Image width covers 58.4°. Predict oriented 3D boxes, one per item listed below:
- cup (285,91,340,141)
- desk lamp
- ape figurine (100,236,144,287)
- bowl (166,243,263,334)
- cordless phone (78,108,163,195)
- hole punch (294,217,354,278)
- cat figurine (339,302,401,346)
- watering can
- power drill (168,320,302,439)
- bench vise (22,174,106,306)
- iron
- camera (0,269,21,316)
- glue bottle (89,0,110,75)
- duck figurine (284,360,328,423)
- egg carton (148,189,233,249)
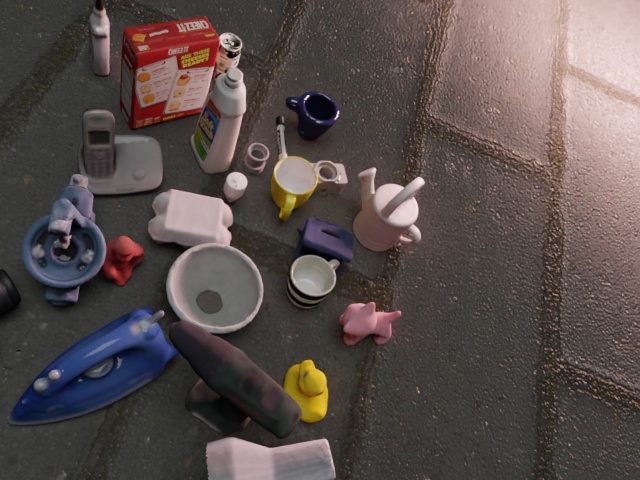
[{"bbox_3d":[-0.027,-0.266,1.252,0.118,0.095,0.091,15,59,-13],"label":"cup"},{"bbox_3d":[-0.075,0.343,0.831,0.204,0.213,0.118,-5,65,-23],"label":"desk lamp"},{"bbox_3d":[-0.338,0.025,0.975,0.078,0.092,0.076,-20,72,-29],"label":"ape figurine"},{"bbox_3d":[-0.188,0.094,1.006,0.168,0.074,0.167,9,60,-16],"label":"bowl"},{"bbox_3d":[-0.352,-0.163,1.016,0.148,0.185,0.094,-10,67,-25],"label":"cordless phone"},{"bbox_3d":[0.010,0.004,1.122,0.109,0.091,0.101,21,58,-9],"label":"hole punch"},{"bbox_3d":[0.089,0.149,1.057,0.128,0.117,0.067,-2,64,-22],"label":"cat figurine"},{"bbox_3d":[0.139,-0.067,1.148,0.173,0.194,0.101,31,56,-3],"label":"watering can"},{"bbox_3d":[-0.143,0.226,0.872,0.229,0.208,0.076,34,56,-1],"label":"power drill"},{"bbox_3d":[-0.407,-0.025,0.899,0.122,0.219,0.207,-10,67,-25],"label":"bench vise"},{"bbox_3d":[-0.341,0.187,0.856,0.259,0.141,0.118,-30,77,-31],"label":"iron"},{"bbox_3d":[-0.520,0.109,0.854,0.137,0.100,0.143,-31,77,-31],"label":"camera"},{"bbox_3d":[-0.433,-0.410,1.126,0.037,0.173,0.078,-8,66,-24],"label":"glue bottle"},{"bbox_3d":[-0.015,0.255,0.979,0.078,0.086,0.104,-9,67,-25],"label":"duck figurine"},{"bbox_3d":[-0.237,-0.033,1.059,0.150,0.069,0.107,10,60,-16],"label":"egg carton"}]
